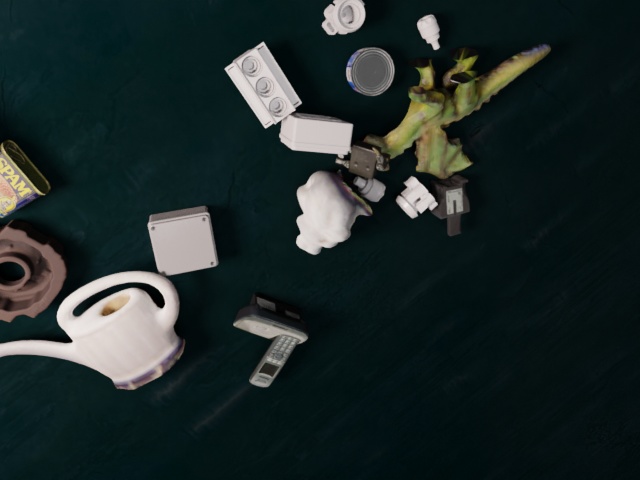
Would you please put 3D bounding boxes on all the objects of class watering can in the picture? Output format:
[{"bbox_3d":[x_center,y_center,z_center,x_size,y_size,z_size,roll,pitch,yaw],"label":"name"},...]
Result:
[{"bbox_3d":[-0.405,0.188,0.955,0.347,0.106,0.221,-28,116,3],"label":"watering can"}]

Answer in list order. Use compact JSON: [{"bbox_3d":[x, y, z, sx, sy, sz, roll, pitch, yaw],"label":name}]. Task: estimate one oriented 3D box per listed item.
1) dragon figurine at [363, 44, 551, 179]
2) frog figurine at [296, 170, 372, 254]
[{"bbox_3d":[0.262,-0.236,1.017,0.411,0.125,0.237,-14,131,-9],"label":"dragon figurine"},{"bbox_3d":[0.003,-0.050,0.984,0.158,0.123,0.138,-41,83,11],"label":"frog figurine"}]
